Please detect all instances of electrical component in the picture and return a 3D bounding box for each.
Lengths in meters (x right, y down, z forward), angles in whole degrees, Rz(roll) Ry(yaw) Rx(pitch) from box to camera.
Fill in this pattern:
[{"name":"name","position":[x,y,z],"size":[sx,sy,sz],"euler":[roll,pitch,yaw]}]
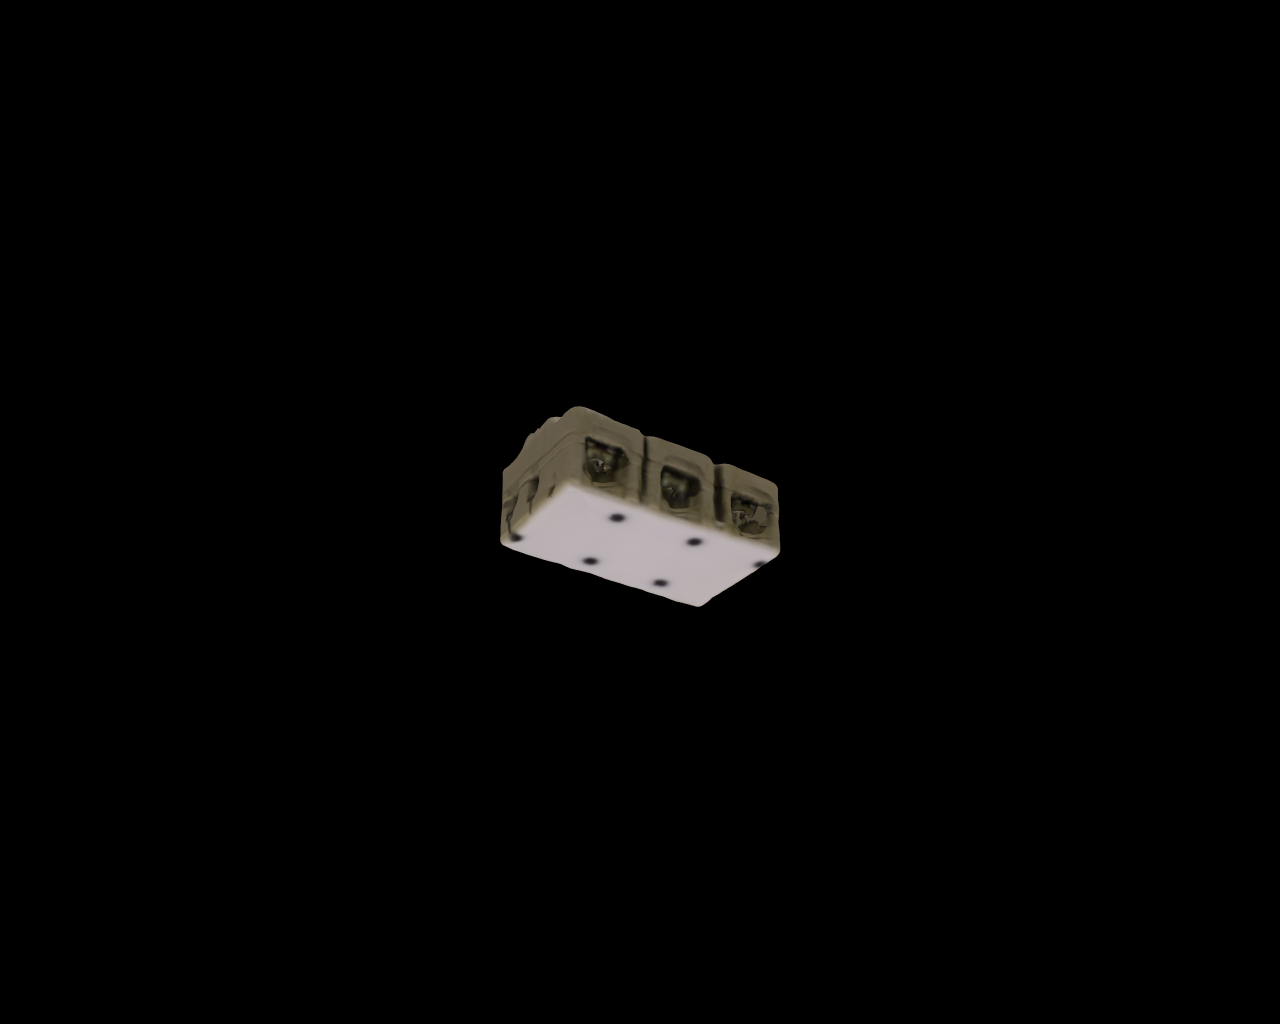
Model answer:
[{"name":"electrical component","position":[0.001,-0.003,0.650],"size":[0.150,0.062,0.089],"euler":[19,-36,-29]}]
